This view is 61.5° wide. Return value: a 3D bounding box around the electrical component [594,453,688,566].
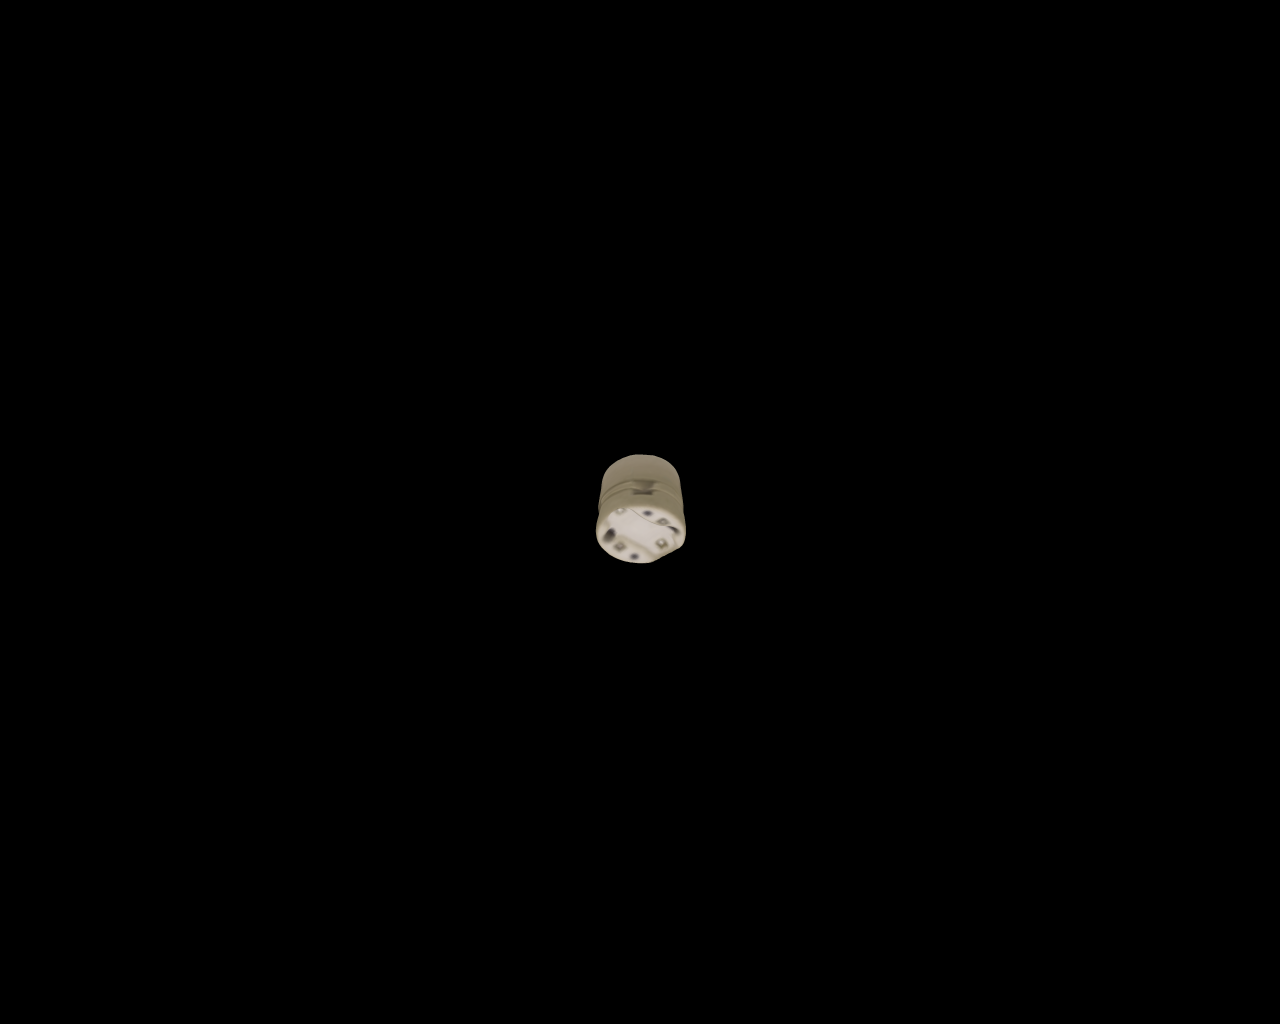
[{"bbox_3d":[0.001,-0.003,0.650,0.055,0.047,0.055,0,-43,0],"label":"electrical component"}]
